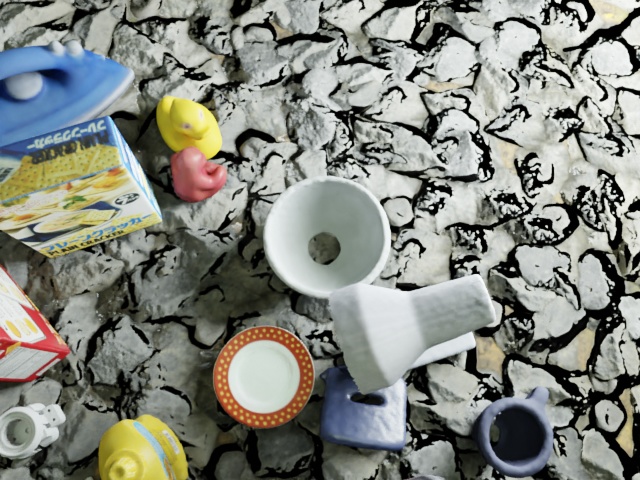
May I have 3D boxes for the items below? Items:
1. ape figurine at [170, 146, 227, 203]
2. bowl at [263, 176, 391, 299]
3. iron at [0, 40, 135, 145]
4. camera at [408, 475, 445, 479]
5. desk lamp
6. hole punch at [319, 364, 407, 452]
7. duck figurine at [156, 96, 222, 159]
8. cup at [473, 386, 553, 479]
[{"bbox_3d":[-0.170,-0.095,0.772,0.078,0.092,0.076,38,76,5],"label":"ape figurine"},{"bbox_3d":[0.007,0.003,0.771,0.167,0.074,0.167,1,76,-5],"label":"bowl"},{"bbox_3d":[-0.384,-0.210,0.757,0.258,0.141,0.118,-26,79,-11],"label":"iron"},{"bbox_3d":[0.105,0.363,0.674,0.143,0.101,0.137,-12,77,-8],"label":"camera"},{"bbox_3d":[0.107,0.100,0.683,0.203,0.213,0.118,-16,77,-9],"label":"desk lamp"},{"bbox_3d":[0.052,0.208,0.714,0.108,0.091,0.101,9,75,-2],"label":"hole punch"},{"bbox_3d":[-0.185,-0.167,0.792,0.104,0.086,0.077,43,76,7],"label":"duck figurine"},{"bbox_3d":[0.237,0.234,0.721,0.091,0.095,0.118,37,76,5],"label":"cup"}]
